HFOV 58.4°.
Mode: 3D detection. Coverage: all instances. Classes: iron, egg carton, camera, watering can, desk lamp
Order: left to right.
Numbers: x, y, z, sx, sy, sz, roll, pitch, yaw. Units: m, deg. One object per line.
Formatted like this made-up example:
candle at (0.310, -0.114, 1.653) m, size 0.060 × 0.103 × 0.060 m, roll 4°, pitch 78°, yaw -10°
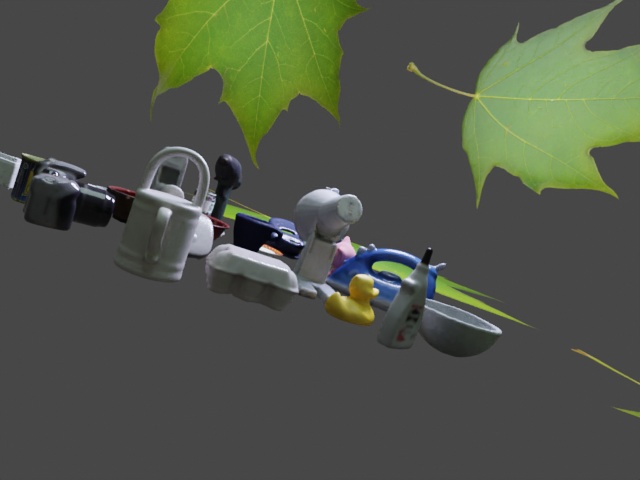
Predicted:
camera at (-0.420, -0.074, 0.974) m, size 0.137 × 0.101 × 0.142 m, roll 17°, pitch 5°, yaw -28°
watering can at (-0.231, -0.046, 0.856) m, size 0.101 × 0.194 × 0.172 m, roll 16°, pitch 6°, yaw -36°
egg carton at (-0.110, 0.059, 0.918) m, size 0.150 × 0.069 × 0.107 m, roll 18°, pitch 5°, yaw -16°
desk lamp at (0.011, 0.004, 1.155) m, size 0.118 × 0.213 × 0.202 m, roll 18°, pitch 5°, yaw -20°
iron at (0.150, 0.081, 1.288) m, size 0.258 × 0.141 × 0.119 m, roll 20°, pitch 5°, yaw 6°

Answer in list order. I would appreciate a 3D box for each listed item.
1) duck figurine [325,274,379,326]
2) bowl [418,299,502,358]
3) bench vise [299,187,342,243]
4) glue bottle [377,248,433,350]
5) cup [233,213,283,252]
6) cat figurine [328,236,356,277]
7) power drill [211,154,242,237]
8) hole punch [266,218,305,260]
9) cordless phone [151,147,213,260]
duck figurine at (0.063, 0.102, 1.028) m, size 0.105 × 0.086 × 0.077 m, roll 16°, pitch 6°, yaw -37°
bowl at (0.242, 0.170, 1.055) m, size 0.167 × 0.075 × 0.167 m, roll 20°, pitch 5°, yaw -1°
bench vise at (0.017, -0.023, 1.454) m, size 0.122 × 0.220 × 0.207 m, roll 18°, pitch 5°, yaw -19°
glue bottle at (0.150, 0.094, 0.942) m, size 0.037 × 0.173 × 0.078 m, roll 23°, pitch 6°, yaw 37°
cup at (-0.145, 0.001, 1.277) m, size 0.117 × 0.095 × 0.092 m, roll 21°, pitch 5°, yaw 14°
cat figurine at (0.065, 0.052, 1.409) m, size 0.067 × 0.118 × 0.128 m, roll 24°, pitch 6°, yaw 40°
power drill at (-0.255, -0.117, 1.480) m, size 0.075 × 0.208 × 0.229 m, roll 19°, pitch 5°, yaw -3°
hole punch at (-0.093, -0.005, 1.571) m, size 0.109 × 0.091 × 0.101 m, roll 18°, pitch 5°, yaw -23°
cordless phone at (-0.253, -0.065, 1.046) m, size 0.148 × 0.185 × 0.093 m, roll 17°, pitch 6°, yaw -32°
